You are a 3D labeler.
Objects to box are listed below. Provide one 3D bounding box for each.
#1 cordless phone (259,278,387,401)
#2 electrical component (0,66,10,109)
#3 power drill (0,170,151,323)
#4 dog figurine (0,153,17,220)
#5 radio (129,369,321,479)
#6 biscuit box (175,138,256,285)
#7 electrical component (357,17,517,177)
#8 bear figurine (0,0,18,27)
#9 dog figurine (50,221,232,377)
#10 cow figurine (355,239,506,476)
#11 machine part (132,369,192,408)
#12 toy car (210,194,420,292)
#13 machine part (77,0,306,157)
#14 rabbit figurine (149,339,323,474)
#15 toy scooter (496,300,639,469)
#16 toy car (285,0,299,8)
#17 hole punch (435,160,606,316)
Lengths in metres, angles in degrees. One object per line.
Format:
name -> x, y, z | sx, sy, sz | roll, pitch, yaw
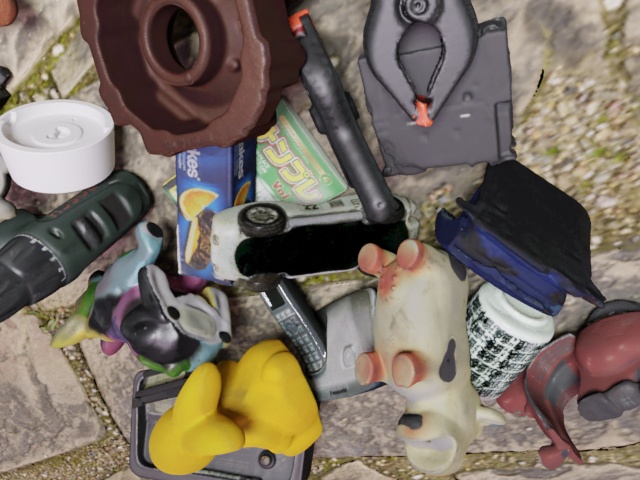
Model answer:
cordless phone -> 0.001, 0.071, 0.563 | 0.184, 0.089, 0.146 | 54, 143, -1
electrical component -> -0.372, -0.166, 0.578 | 0.094, 0.021, 0.063 | -30, 107, 31
power drill -> -0.300, 0.010, 0.554 | 0.207, 0.232, 0.086 | -14, 116, 44
dog figurine -> -0.413, -0.079, 0.587 | 0.172, 0.121, 0.191 | 57, 155, -18
radio -> -0.120, 0.236, 0.672 | 0.230, 0.073, 0.131 | 3, 83, 13
biscuit box -> -0.098, -0.059, 0.512 | 0.059, 0.063, 0.202 | 12, 119, 13
electrical component -> 0.095, -0.123, 0.432 | 0.115, 0.058, 0.134 | -7, 118, 19
bear figurine -> -0.382, -0.221, 0.485 | 0.196, 0.132, 0.120 | -9, 96, 30
dog figurine -> -0.210, 0.094, 0.603 | 0.219, 0.192, 0.108 | -38, 144, 26
cow figurine -> 0.098, 0.103, 0.474 | 0.127, 0.195, 0.085 | 12, 162, -36
machine part -> -0.162, 0.145, 0.631 | 0.084, 0.139, 0.039 | -24, 105, 12
toy car -> -0.001, -0.002, 0.503 | 0.202, 0.056, 0.073 | -6, 121, -17
machine part -> -0.098, -0.148, 0.397 | 0.180, 0.056, 0.179 | 11, 115, 25
rabbit figurine -> -0.091, 0.182, 0.542 | 0.173, 0.162, 0.122 | -24, 74, -9
toy scooter -> 0.245, 0.139, 0.498 | 0.075, 0.135, 0.184 | 45, 122, -10
toy car -> -0.009, -0.223, 0.407 | 0.202, 0.053, 0.089 | -21, 132, 29
hole punch -> 0.159, 0.005, 0.460 | 0.142, 0.116, 0.092 | 36, 133, -5
